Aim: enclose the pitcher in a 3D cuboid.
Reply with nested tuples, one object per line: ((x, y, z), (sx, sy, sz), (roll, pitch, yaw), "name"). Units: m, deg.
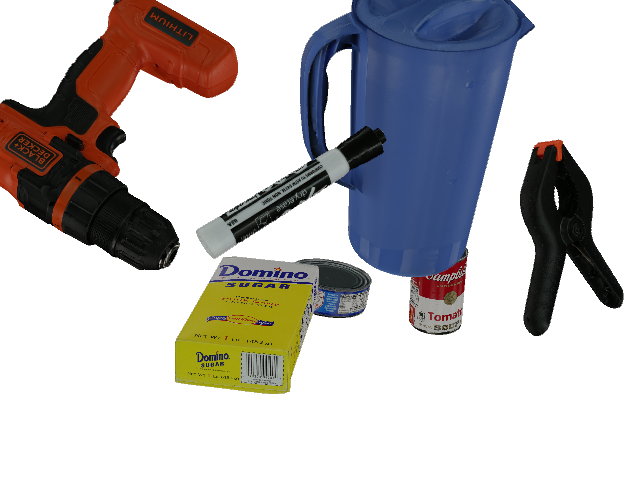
((0.074, -0.089, 0.891), (0.149, 0.243, 0.144), (21, 42, 20), "pitcher")

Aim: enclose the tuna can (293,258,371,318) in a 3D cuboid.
((0.009, 0.050, 1.121), (0.086, 0.034, 0.086), (9, 19, -3), "tuna can")

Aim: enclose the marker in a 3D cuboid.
((-0.014, -0.029, 0.599), (0.121, 0.020, 0.020), (-33, 8, -13), "marker")

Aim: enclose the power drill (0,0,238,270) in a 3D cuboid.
((-0.141, -0.083, 0.767), (0.184, 0.187, 0.057), (32, -30, 9), "power drill")

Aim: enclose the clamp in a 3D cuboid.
((0.210, 0.000, 0.952), (0.120, 0.171, 0.039), (-25, 9, -39), "clamp")

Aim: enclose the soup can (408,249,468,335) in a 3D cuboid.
((0.145, 0.057, 1.323), (0.068, 0.102, 0.068), (1, 25, -1), "soup can")

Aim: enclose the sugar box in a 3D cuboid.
((-0.058, 0.066, 0.909), (0.093, 0.048, 0.176), (6, 24, 5), "sugar box")
